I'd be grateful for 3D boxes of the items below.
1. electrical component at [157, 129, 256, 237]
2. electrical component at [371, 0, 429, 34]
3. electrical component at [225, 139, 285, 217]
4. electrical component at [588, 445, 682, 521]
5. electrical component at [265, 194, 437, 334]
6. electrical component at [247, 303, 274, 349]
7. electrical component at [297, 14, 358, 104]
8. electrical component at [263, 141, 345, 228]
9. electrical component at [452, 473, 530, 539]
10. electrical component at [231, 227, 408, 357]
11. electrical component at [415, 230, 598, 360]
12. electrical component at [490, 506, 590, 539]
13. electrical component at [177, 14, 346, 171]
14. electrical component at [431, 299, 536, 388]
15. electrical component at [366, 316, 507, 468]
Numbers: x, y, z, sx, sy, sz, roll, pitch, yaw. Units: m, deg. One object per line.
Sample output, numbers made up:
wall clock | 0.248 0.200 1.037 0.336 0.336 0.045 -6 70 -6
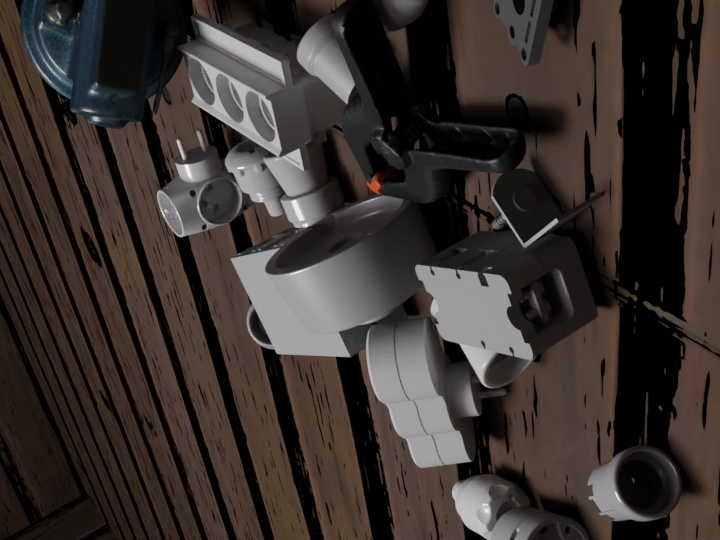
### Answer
electrical component | -0.132 -0.079 0.907 0.044 0.077 0.079 28 140 52
electrical component | 0.015 -0.148 0.574 0.043 0.043 0.062 57 157 10
electrical component | -0.074 -0.072 0.840 0.048 0.048 0.062 27 146 53
electrical component | 0.152 0.121 0.602 0.040 0.040 0.046 57 162 10
electrical component | 0.000 0.000 0.696 0.108 0.108 0.060 5 126 63
electrical component | -0.070 0.042 0.926 0.048 0.066 0.055 60 -170 2
electrical component | -0.009 -0.126 0.654 0.046 0.040 0.040 47 153 18
electrical component | -0.039 -0.064 0.776 0.045 0.045 0.055 10 125 61
electrical component | 0.090 0.167 0.772 0.062 0.043 0.043 12 126 62
electrical component | -0.031 0.012 0.821 0.089 0.062 0.150 65 157 -8
electrical component | 0.083 0.010 0.596 0.089 0.056 0.050 8 123 61
electrical component | 0.120 0.188 0.722 0.055 0.055 0.047 66 160 -10
electrical component | -0.065 -0.128 0.734 0.121 0.063 0.078 35 145 46
electrical component | 0.074 0.035 0.663 0.065 0.044 0.044 49 154 37
electrical component | 0.060 0.081 0.715 0.138 0.074 0.052 63 -158 -47
